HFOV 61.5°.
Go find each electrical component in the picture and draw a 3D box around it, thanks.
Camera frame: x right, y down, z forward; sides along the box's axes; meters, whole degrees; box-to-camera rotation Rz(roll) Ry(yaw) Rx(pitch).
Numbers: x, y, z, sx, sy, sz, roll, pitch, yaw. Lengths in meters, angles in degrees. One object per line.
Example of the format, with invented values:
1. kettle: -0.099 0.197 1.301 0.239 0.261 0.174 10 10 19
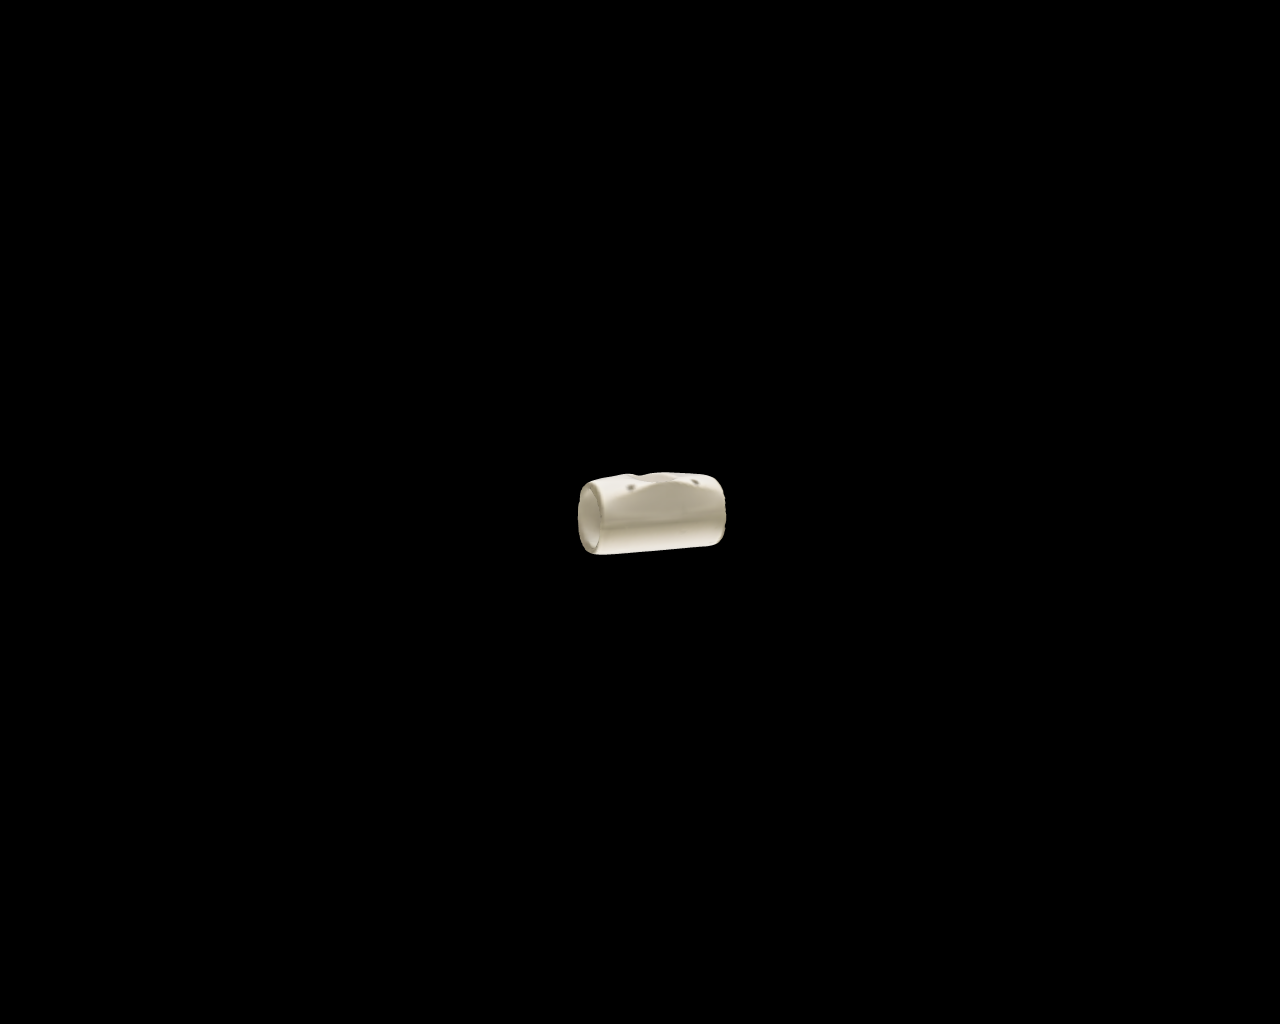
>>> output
1. electrical component: 0.001 -0.003 0.650 0.077 0.043 0.079 -4 12 -20
